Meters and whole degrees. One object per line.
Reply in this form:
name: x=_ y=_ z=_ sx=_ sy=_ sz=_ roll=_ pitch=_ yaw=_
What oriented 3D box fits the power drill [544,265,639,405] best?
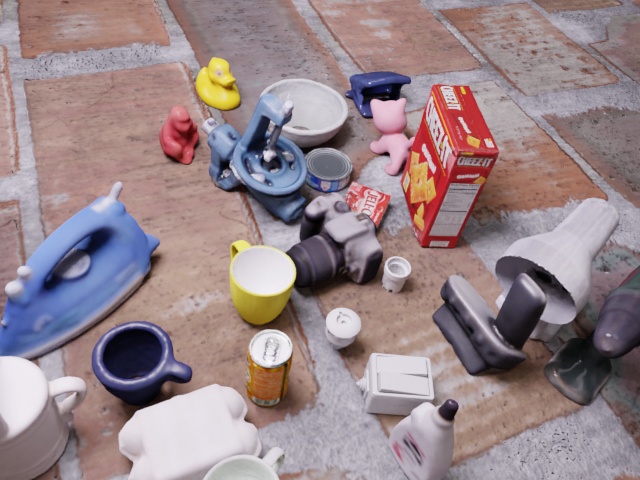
power drill: x=0.383 y=0.127 z=0.754 sx=0.075 sy=0.208 sz=0.230 roll=40 pitch=54 yaw=23

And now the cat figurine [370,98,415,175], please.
cat figurine: x=0.139 y=-0.203 z=1.059 sx=0.067 sy=0.118 sz=0.127 roll=-16 pitch=54 yaw=-22

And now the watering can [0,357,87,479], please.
watering can: x=-0.340 y=0.176 z=0.593 sx=0.173 sy=0.194 sz=0.100 roll=-34 pitch=62 yaw=-32

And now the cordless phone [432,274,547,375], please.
cordless phone: x=0.238 y=0.085 z=0.780 sx=0.094 sy=0.185 sz=0.147 roll=-19 pitch=55 yaw=-24

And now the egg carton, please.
egg carton: x=-0.149 y=0.233 z=0.661 sx=0.150 sy=0.069 sz=0.107 roll=-16 pitch=54 yaw=-22

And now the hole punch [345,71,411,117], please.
hole punch: x=0.117 y=-0.316 z=1.171 sx=0.109 sy=0.091 sz=0.101 roll=-11 pitch=52 yaw=-19

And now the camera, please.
camera: x=0.008 y=0.003 z=0.868 sx=0.137 sy=0.101 sz=0.143 roll=-23 pitch=57 yaw=-27

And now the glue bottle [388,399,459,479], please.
glue bottle: x=0.125 y=0.221 z=0.650 sx=0.037 sy=0.173 sz=0.078 roll=-24 pitch=57 yaw=-27

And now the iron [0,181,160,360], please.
iron: x=-0.332 y=0.038 z=0.751 sx=0.118 sy=0.141 sz=0.259 roll=26 pitch=50 yaw=13

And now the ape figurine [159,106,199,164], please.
ape figurine: x=-0.244 y=-0.191 z=0.998 sx=0.076 sy=0.092 sz=0.078 roll=36 pitch=53 yaw=21

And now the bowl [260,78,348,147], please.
bowl: x=-0.034 y=-0.227 z=1.078 sx=0.167 sy=0.075 sz=0.167 roll=5 pitch=49 yaw=-6

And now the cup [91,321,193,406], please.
cup: x=-0.209 y=0.163 z=0.694 sx=0.117 sy=0.095 sz=0.092 roll=15 pitch=48 yaw=3

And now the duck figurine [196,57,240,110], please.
duck figurine: x=-0.199 y=-0.316 z=1.119 sx=0.078 sy=0.086 sz=0.104 roll=-32 pitch=61 yaw=-31

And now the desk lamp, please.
desk lamp: x=0.328 y=0.048 z=0.810 sx=0.117 sy=0.213 sz=0.204 roll=39 pitch=54 yaw=23

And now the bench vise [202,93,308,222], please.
bench vise: x=-0.109 y=-0.146 z=0.897 sx=0.207 sy=0.220 sz=0.121 roll=20 pitch=49 yaw=8
